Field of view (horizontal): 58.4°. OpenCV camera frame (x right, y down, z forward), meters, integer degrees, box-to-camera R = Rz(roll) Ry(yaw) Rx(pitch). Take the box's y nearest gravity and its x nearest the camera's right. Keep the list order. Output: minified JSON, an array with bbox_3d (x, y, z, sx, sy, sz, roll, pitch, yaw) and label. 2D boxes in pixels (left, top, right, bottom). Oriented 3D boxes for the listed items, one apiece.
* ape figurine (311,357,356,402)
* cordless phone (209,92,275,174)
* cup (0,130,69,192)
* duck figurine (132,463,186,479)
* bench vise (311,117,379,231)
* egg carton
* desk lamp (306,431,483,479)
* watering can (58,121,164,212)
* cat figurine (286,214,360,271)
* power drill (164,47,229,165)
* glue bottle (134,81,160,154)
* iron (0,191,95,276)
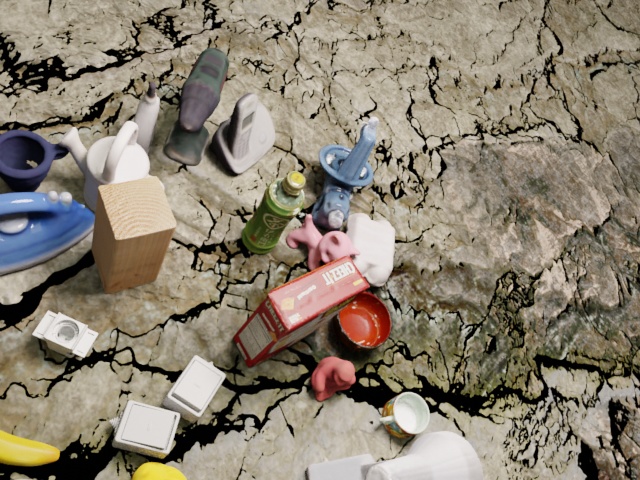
[{"bbox_3d":[0.030,0.236,0.994,0.078,0.092,0.076,16,58,-16],"label":"ape figurine"},{"bbox_3d":[-0.133,-0.228,1.113,0.094,0.184,0.148,39,55,-1],"label":"cordless phone"},{"bbox_3d":[-0.479,-0.124,0.951,0.118,0.094,0.091,-19,73,-31],"label":"cup"},{"bbox_3d":[-0.220,0.361,0.815,0.104,0.086,0.078,44,55,3],"label":"duck figurine"},{"bbox_3d":[0.065,-0.126,1.128,0.122,0.219,0.207,3,62,-23],"label":"bench vise"},{"bbox_3d":[0.096,0.020,1.156,0.107,0.069,0.150,17,58,-16],"label":"egg carton"},{"bbox_3d":[0.113,0.376,0.883,0.204,0.213,0.118,-1,64,-25],"label":"desk lamp"},{"bbox_3d":[-0.345,-0.125,0.953,0.173,0.193,0.101,7,61,-21],"label":"watering can"},{"bbox_3d":[0.010,0.004,1.095,0.128,0.117,0.067,47,55,5],"label":"cat figurine"},{"bbox_3d":[-0.228,-0.235,1.058,0.076,0.208,0.229,18,57,-15],"label":"power drill"},{"bbox_3d":[-0.313,-0.227,1.036,0.037,0.173,0.078,17,58,-16],"label":"glue bottle"},{"bbox_3d":[-0.467,-0.033,0.880,0.259,0.141,0.118,-17,72,-31],"label":"iron"}]
